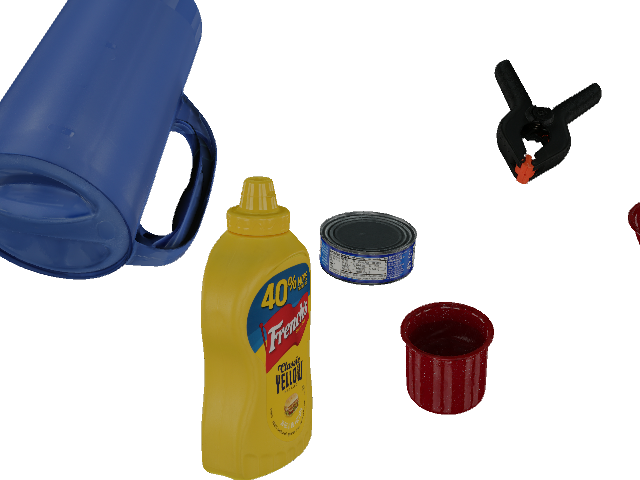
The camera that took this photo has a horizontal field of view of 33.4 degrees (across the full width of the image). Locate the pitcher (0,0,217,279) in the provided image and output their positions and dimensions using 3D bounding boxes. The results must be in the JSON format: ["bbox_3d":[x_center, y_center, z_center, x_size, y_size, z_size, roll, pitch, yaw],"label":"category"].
[{"bbox_3d":[-0.162,-0.096,0.812,0.145,0.242,0.149,-5,-42,24],"label":"pitcher"}]

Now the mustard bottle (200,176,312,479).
[{"bbox_3d":[-0.041,0.053,0.704,0.058,0.192,0.096,9,16,30],"label":"mustard bottle"}]

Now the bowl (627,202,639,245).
[{"bbox_3d":[0.410,0.005,1.146,0.162,0.055,0.162,-1,26,0],"label":"bowl"}]

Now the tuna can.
[{"bbox_3d":[0.042,0.006,0.945,0.086,0.034,0.086,1,25,-1],"label":"tuna can"}]

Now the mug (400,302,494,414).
[{"bbox_3d":[0.135,0.116,1.092,0.093,0.081,0.117,19,39,30],"label":"mug"}]

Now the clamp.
[{"bbox_3d":[0.228,-0.134,1.163,0.120,0.039,0.171,19,49,18],"label":"clamp"}]
